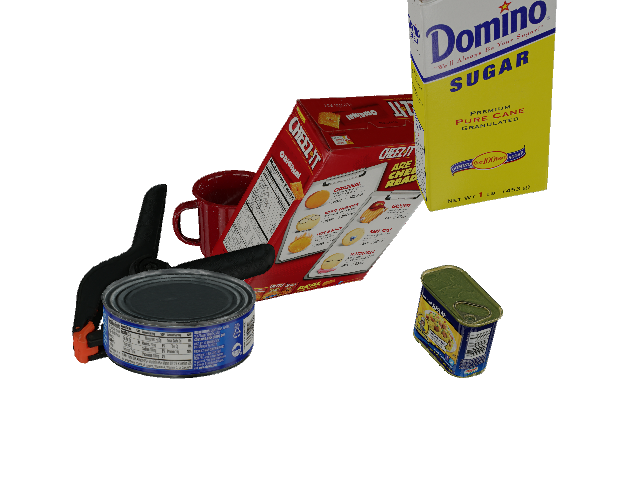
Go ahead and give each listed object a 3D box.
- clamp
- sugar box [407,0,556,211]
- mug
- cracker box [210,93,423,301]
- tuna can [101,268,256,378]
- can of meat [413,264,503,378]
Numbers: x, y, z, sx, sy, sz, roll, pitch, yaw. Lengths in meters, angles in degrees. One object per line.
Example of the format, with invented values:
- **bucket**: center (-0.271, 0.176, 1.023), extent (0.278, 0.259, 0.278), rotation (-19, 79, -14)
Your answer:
- **clamp**: center (-0.131, 0.022, 0.804), extent (0.120, 0.039, 0.171), rotation (32, 48, 28)
- **sugar box**: center (0.111, -0.106, 0.737), extent (0.093, 0.176, 0.048), rotation (-12, 43, -3)
- **mug**: center (-0.109, -0.022, 1.209), extent (0.117, 0.081, 0.093), rotation (-8, 31, -15)
- **cracker box**: center (0.011, -0.039, 0.990), extent (0.163, 0.072, 0.214), rotation (-9, -34, -38)
- **tuna can**: center (-0.079, 0.046, 0.600), extent (0.086, 0.034, 0.086), rotation (2, 18, -1)
- **can of meat**: center (0.150, 0.091, 1.188), extent (0.057, 0.084, 0.102), rotation (-14, 40, -27)
